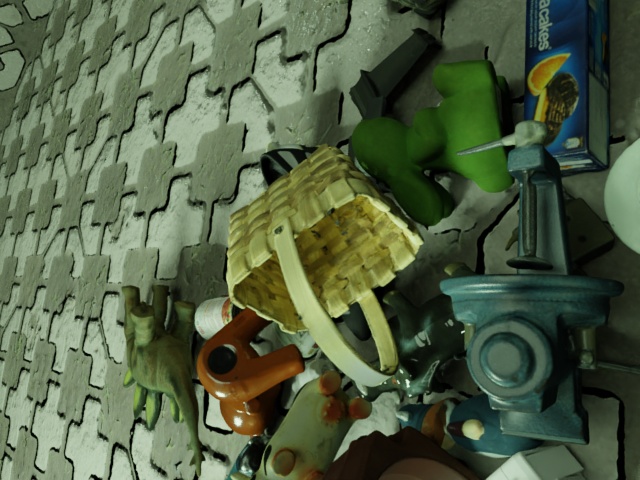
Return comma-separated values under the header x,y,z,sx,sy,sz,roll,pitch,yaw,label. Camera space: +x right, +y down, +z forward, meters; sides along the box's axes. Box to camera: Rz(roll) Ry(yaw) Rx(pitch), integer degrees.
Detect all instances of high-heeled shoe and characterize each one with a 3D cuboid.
x,y,z,sx,sy,sz,roll,pitch,yaw,label
-0.001,-0.002,0.662,0.086,0.145,0.249,-34,55,36,high-heeled shoe

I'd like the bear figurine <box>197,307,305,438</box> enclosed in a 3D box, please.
x,y,z,sx,sy,sz,roll,pitch,yaw,label
-0.084,0.189,0.713,0.132,0.195,0.120,-32,53,-11,bear figurine

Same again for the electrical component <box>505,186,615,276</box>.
x,y,z,sx,sy,sz,roll,pitch,yaw,label
0.225,0.003,0.507,0.078,0.045,0.102,-33,56,2,electrical component

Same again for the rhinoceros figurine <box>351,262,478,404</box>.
x,y,z,sx,sy,sz,roll,pitch,yaw,label
0.112,0.105,0.556,0.190,0.073,0.112,-37,44,29,rhinoceros figurine

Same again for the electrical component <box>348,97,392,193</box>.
x,y,z,sx,sy,sz,roll,pitch,yaw,label
0.074,-0.117,0.687,0.075,0.047,0.119,-3,77,45,electrical component

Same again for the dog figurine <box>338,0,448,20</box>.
x,y,z,sx,sy,sz,roll,pitch,yaw,label
0.109,-0.386,0.706,0.191,0.121,0.172,23,99,32,dog figurine

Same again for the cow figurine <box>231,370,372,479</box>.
x,y,z,sx,sy,sz,roll,pitch,yaw,label
-0.032,0.246,0.603,0.195,0.085,0.127,-56,4,-24,cow figurine

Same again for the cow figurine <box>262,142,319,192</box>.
x,y,z,sx,sy,sz,roll,pitch,yaw,label
-0.033,-0.055,0.762,0.098,0.068,0.167,1,78,1,cow figurine

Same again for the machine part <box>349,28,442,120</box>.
x,y,z,sx,sy,sz,roll,pitch,yaw,label
0.094,-0.217,0.703,0.139,0.039,0.084,-39,49,34,machine part

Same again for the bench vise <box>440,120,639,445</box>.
x,y,z,sx,sy,sz,roll,pitch,yaw,label
0.169,0.033,0.412,0.129,0.223,0.240,-6,77,42,bench vise

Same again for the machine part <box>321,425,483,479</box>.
x,y,z,sx,sy,sz,roll,pitch,yaw,label
0.082,0.277,0.438,0.087,0.201,0.201,-49,4,31,machine part

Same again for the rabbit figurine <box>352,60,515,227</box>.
x,y,z,sx,sy,sz,roll,pitch,yaw,label
0.121,-0.098,0.589,0.170,0.121,0.159,-7,96,29,rabbit figurine

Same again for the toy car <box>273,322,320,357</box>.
x,y,z,sx,sy,sz,roll,pitch,yaw,label
-0.052,0.077,0.756,0.073,0.056,0.202,-57,47,18,toy car

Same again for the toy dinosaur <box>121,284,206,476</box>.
x,y,z,sx,sy,sz,roll,pitch,yaw,label
-0.260,0.196,0.883,0.472,0.105,0.198,24,112,62,toy dinosaur

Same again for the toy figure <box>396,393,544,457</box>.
x,y,z,sx,sy,sz,roll,pitch,yaw,label
0.139,0.180,0.526,0.154,0.064,0.058,-23,44,45,toy figure

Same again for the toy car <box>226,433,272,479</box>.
x,y,z,sx,sy,sz,roll,pitch,yaw,label
-0.084,0.331,0.691,0.103,0.109,0.161,-22,53,64,toy car

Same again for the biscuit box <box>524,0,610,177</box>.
x,y,z,sx,sy,sz,roll,pitch,yaw,label
0.240,-0.167,0.523,0.063,0.059,0.202,-6,75,45,biscuit box
